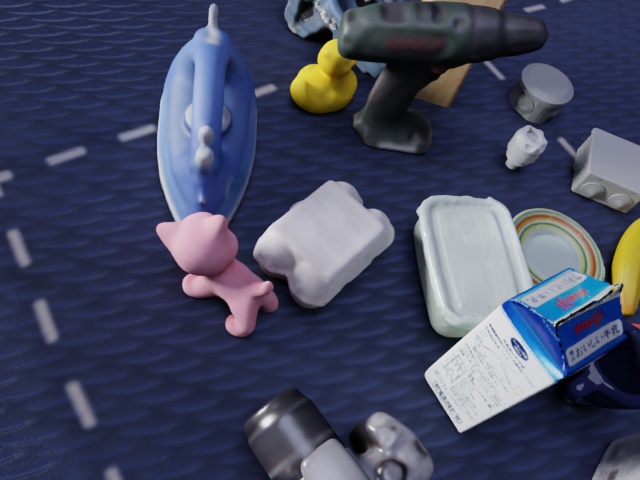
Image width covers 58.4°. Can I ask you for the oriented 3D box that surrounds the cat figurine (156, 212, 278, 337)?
[{"bbox_3d":[-0.098,0.023,0.570,0.127,0.117,0.067,36,59,9],"label":"cat figurine"}]

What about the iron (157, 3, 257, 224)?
[{"bbox_3d":[-0.124,-0.129,0.637,0.119,0.141,0.258,2,60,-11],"label":"iron"}]

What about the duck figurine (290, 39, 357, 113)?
[{"bbox_3d":[0.011,-0.223,0.755,0.105,0.086,0.077,-32,72,-26],"label":"duck figurine"}]

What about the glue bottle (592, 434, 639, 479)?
[{"bbox_3d":[0.320,0.207,0.527,0.037,0.173,0.078,40,60,12],"label":"glue bottle"}]

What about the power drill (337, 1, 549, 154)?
[{"bbox_3d":[0.126,-0.200,0.696,0.230,0.208,0.075,7,59,-9],"label":"power drill"}]

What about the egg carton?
[{"bbox_3d":[0.006,0.002,0.634,0.107,0.069,0.150,42,60,12],"label":"egg carton"}]

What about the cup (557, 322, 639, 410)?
[{"bbox_3d":[0.284,0.146,0.600,0.118,0.095,0.091,-21,67,-23],"label":"cup"}]

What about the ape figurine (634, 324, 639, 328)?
[{"bbox_3d":[0.364,0.128,0.630,0.076,0.092,0.078,29,59,5],"label":"ape figurine"}]

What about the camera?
[{"bbox_3d":[0.009,0.191,0.507,0.143,0.101,0.136,-30,71,-26],"label":"camera"}]

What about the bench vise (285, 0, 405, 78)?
[{"bbox_3d":[0.034,-0.337,0.748,0.207,0.219,0.121,23,58,1],"label":"bench vise"}]
